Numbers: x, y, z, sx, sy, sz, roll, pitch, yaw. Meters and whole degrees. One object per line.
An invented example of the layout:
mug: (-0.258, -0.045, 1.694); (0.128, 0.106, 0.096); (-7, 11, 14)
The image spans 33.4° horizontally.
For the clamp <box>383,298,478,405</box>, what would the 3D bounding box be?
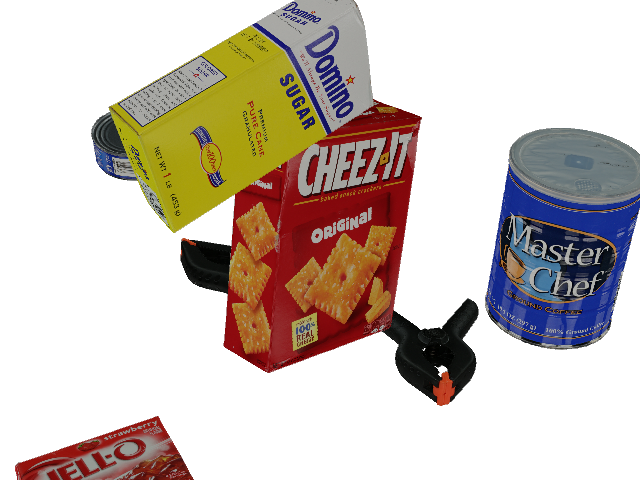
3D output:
clamp: (0.121, 0.104, 1.077); (0.120, 0.039, 0.171); (-9, 31, -9)

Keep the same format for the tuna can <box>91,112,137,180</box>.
tuna can: (-0.182, -0.097, 1.060); (0.086, 0.034, 0.086); (0, 41, 0)

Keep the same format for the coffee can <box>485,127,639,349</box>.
coffee can: (0.188, -0.002, 0.826); (0.103, 0.140, 0.103); (2, 34, -2)

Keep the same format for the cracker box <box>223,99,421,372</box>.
cracker box: (0.003, -0.008, 0.943); (0.163, 0.214, 0.072); (-14, 29, -43)

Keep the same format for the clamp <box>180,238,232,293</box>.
clamp: (-0.090, 0.045, 1.205); (0.210, 0.036, 0.164); (19, 24, 29)

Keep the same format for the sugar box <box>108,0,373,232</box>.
sugar box: (-0.046, -0.089, 0.713); (0.176, 0.093, 0.048); (-33, 52, -17)

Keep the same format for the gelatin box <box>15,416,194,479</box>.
gelatin box: (-0.120, 0.141, 0.602); (0.089, 0.030, 0.073); (-16, 28, -20)
